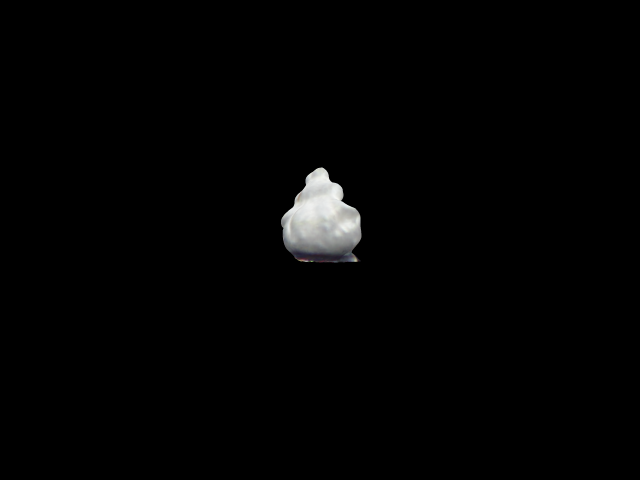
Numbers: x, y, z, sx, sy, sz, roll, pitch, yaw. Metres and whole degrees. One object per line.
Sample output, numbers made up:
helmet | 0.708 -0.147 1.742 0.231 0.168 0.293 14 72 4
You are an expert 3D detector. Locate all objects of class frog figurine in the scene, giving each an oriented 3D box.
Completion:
frog figurine | 0.003 -0.043 0.850 0.137 0.160 0.123 -1 -1 36
